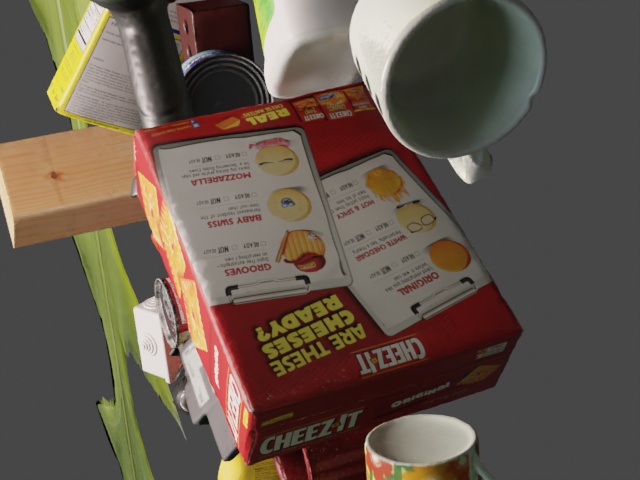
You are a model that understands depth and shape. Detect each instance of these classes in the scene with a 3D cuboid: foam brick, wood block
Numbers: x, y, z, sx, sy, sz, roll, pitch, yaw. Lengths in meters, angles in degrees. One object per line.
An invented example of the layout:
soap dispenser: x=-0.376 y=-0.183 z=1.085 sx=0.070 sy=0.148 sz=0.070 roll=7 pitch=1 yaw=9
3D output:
foam brick: x=-0.089 y=-0.166 z=0.922 sx=0.053 sy=0.051 sz=0.078 roll=-141 pitch=41 yaw=-60
wood block: x=-0.242 y=-0.068 z=1.171 sx=0.090 sy=0.205 sz=0.091 roll=124 pitch=131 yaw=-64

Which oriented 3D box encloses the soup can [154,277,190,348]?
soup can: x=-0.100 y=0.058 z=1.019 sx=0.069 sy=0.102 sz=0.068 roll=166 pitch=90 yaw=-70

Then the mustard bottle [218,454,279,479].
mustard bottle: x=-0.044 y=0.160 z=0.943 sx=0.058 sy=0.096 sz=0.192 roll=-120 pitch=25 yaw=-51

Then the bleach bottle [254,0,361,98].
bleach bottle: x=-0.028 y=-0.228 z=0.707 sx=0.103 sy=0.068 sz=0.251 roll=120 pitch=136 yaw=-71

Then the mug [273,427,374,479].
mug: x=0.009 y=0.139 z=0.809 sx=0.093 sy=0.081 sz=0.117 roll=163 pitch=93 yaw=-70

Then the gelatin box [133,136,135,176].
gelatin box: x=-0.139 y=-0.082 z=1.051 sx=0.073 sy=0.089 sz=0.030 roll=98 pitch=159 yaw=-45

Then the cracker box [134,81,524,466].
cracker box: x=-0.005 y=0.011 z=0.645 sx=0.072 sy=0.164 sz=0.214 roll=99 pitch=151 yaw=-51

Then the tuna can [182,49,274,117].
tuna can: x=-0.083 y=-0.115 z=0.890 sx=0.034 sy=0.086 sz=0.086 roll=-140 pitch=41 yaw=-63

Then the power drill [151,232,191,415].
power drill: x=-0.132 y=0.075 z=1.111 sx=0.184 sy=0.057 sz=0.188 roll=-81 pitch=-15 yaw=-80

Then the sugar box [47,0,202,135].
sugar box: x=-0.165 y=-0.182 z=0.954 sx=0.176 sy=0.093 sz=0.048 roll=-58 pitch=42 yaw=22
